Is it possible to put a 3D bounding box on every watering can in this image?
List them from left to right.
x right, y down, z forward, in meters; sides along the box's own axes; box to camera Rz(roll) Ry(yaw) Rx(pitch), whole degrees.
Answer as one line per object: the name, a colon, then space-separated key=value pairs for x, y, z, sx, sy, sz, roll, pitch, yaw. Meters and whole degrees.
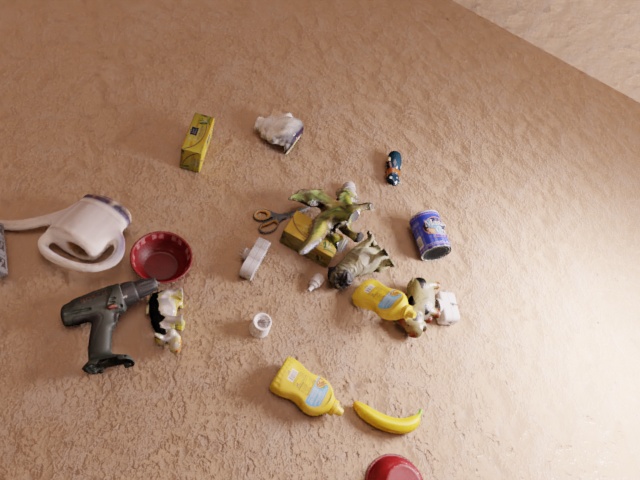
watering can: x=-0.655 y=-0.039 z=1.356 sx=0.348 sy=0.101 sz=0.229 roll=23 pitch=50 yaw=9

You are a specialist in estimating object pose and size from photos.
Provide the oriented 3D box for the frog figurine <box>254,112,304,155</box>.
frog figurine: x=-0.142 y=-0.389 z=1.782 sx=0.159 sy=0.121 sz=0.139 roll=37 pitch=70 yaw=-7

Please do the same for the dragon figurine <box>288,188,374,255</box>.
dragon figurine: x=0.005 y=-0.079 z=1.560 sx=0.245 sy=0.120 sz=0.414 roll=31 pitch=34 yaw=32
